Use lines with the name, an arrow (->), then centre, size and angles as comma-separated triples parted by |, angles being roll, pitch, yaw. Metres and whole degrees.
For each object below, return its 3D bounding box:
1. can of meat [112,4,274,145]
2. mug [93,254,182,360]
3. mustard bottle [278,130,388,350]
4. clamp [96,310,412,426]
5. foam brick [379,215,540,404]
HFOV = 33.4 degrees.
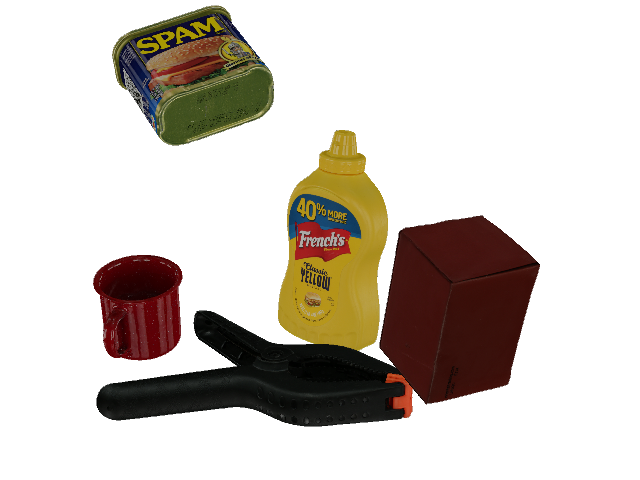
can of meat -> -0.097, -0.126, 0.824 | 0.102, 0.057, 0.084 | -22, 52, -19
mug -> -0.195, 0.079, 1.128 | 0.093, 0.081, 0.117 | 9, 32, 14
mustard bottle -> 0.013, -0.003, 0.951 | 0.096, 0.192, 0.058 | 18, 21, 35
clamp -> -0.035, 0.094, 0.775 | 0.210, 0.036, 0.164 | 3, 19, 12
foam brick -> 0.068, 0.034, 0.540 | 0.052, 0.078, 0.051 | -9, 36, -25
